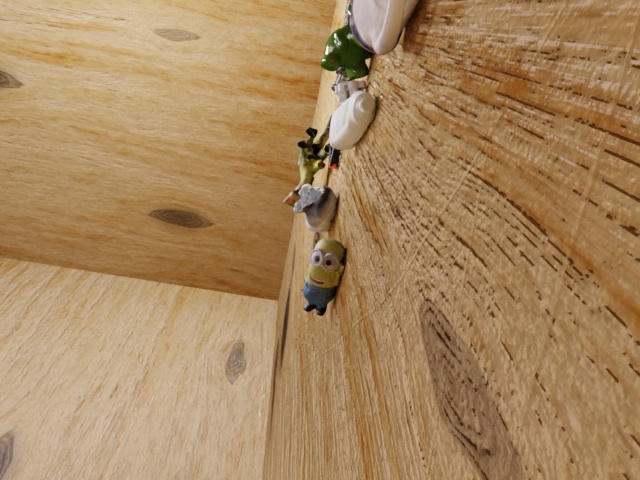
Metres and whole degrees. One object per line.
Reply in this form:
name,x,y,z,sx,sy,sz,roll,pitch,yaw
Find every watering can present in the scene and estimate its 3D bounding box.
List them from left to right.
watering can,0.120,-0.455,0.837,0.223,0.104,0.350,136,142,-81

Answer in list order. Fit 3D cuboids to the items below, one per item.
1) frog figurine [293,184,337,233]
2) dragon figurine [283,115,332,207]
frog figurine,0.004,-0.073,1.459,0.141,0.122,0.156,-99,-19,-47
dragon figurine,-0.033,-0.264,1.854,0.420,0.122,0.237,-62,-5,-47
